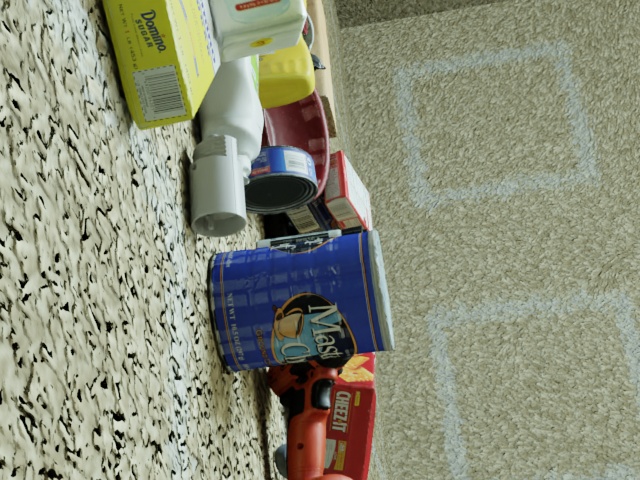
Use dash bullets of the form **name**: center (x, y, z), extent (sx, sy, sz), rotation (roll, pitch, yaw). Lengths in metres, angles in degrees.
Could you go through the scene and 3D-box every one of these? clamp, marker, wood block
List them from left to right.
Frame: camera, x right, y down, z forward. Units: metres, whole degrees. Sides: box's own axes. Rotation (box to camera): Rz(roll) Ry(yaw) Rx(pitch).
- **clamp**: center (-0.042, -0.038, 1.294), extent (0.210, 0.036, 0.164), rotation (-80, 151, -62)
- **wood block**: center (-0.035, -0.236, 1.404), extent (0.090, 0.091, 0.206), rotation (73, 11, -58)
- **marker**: center (-0.008, 0.001, 1.149), extent (0.020, 0.121, 0.020), rotation (-9, 90, -84)

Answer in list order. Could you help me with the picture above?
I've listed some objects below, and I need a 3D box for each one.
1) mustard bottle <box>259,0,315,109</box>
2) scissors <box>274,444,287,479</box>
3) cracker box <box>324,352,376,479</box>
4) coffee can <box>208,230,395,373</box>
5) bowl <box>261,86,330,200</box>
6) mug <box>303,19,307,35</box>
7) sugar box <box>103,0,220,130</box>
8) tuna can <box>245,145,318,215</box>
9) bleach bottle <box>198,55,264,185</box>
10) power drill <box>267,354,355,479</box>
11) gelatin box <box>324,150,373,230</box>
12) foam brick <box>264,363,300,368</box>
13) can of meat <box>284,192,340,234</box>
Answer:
- **mustard bottle**: center (-0.061, -0.225, 1.073), extent (0.058, 0.096, 0.191), rotation (65, 17, -62)
- **scissors**: center (0.008, 0.282, 1.113), extent (0.201, 0.016, 0.096), rotation (50, 37, -39)
- **cracker box**: center (0.028, 0.210, 1.274), extent (0.213, 0.072, 0.164), rotation (-72, 169, -77)
- **coffee can**: center (-0.014, 0.052, 0.898), extent (0.102, 0.140, 0.103), rotation (-8, 90, -84)
- **bowl**: center (-0.046, -0.117, 1.147), extent (0.161, 0.055, 0.162), rotation (-8, 90, -66)
- **mug**: center (-0.060, -0.264, 1.221), extent (0.093, 0.081, 0.117), rotation (-89, 169, -59)
- **sugar box**: center (-0.106, -0.146, 0.749), extent (0.176, 0.048, 0.093), rotation (-82, 163, -68)
- **tuna can**: center (-0.046, -0.057, 1.029), extent (0.086, 0.086, 0.034), rotation (69, 12, -67)
- **bleach bottle**: center (-0.084, -0.170, 0.945), extent (0.102, 0.068, 0.251), rotation (66, 19, -69)
- **power drill**: center (0.004, 0.165, 0.997), extent (0.185, 0.057, 0.187), rotation (132, -36, -53)
- **gelatin box**: center (0.031, -0.047, 1.225), extent (0.089, 0.030, 0.073), rotation (55, 23, -47)
- **foam brick**: center (-0.046, 0.074, 0.997), extent (0.078, 0.051, 0.053), rotation (-92, 172, -51)
- **can of meat**: center (-0.011, -0.051, 1.246), extent (0.102, 0.057, 0.084), rotation (-88, 154, -47)
